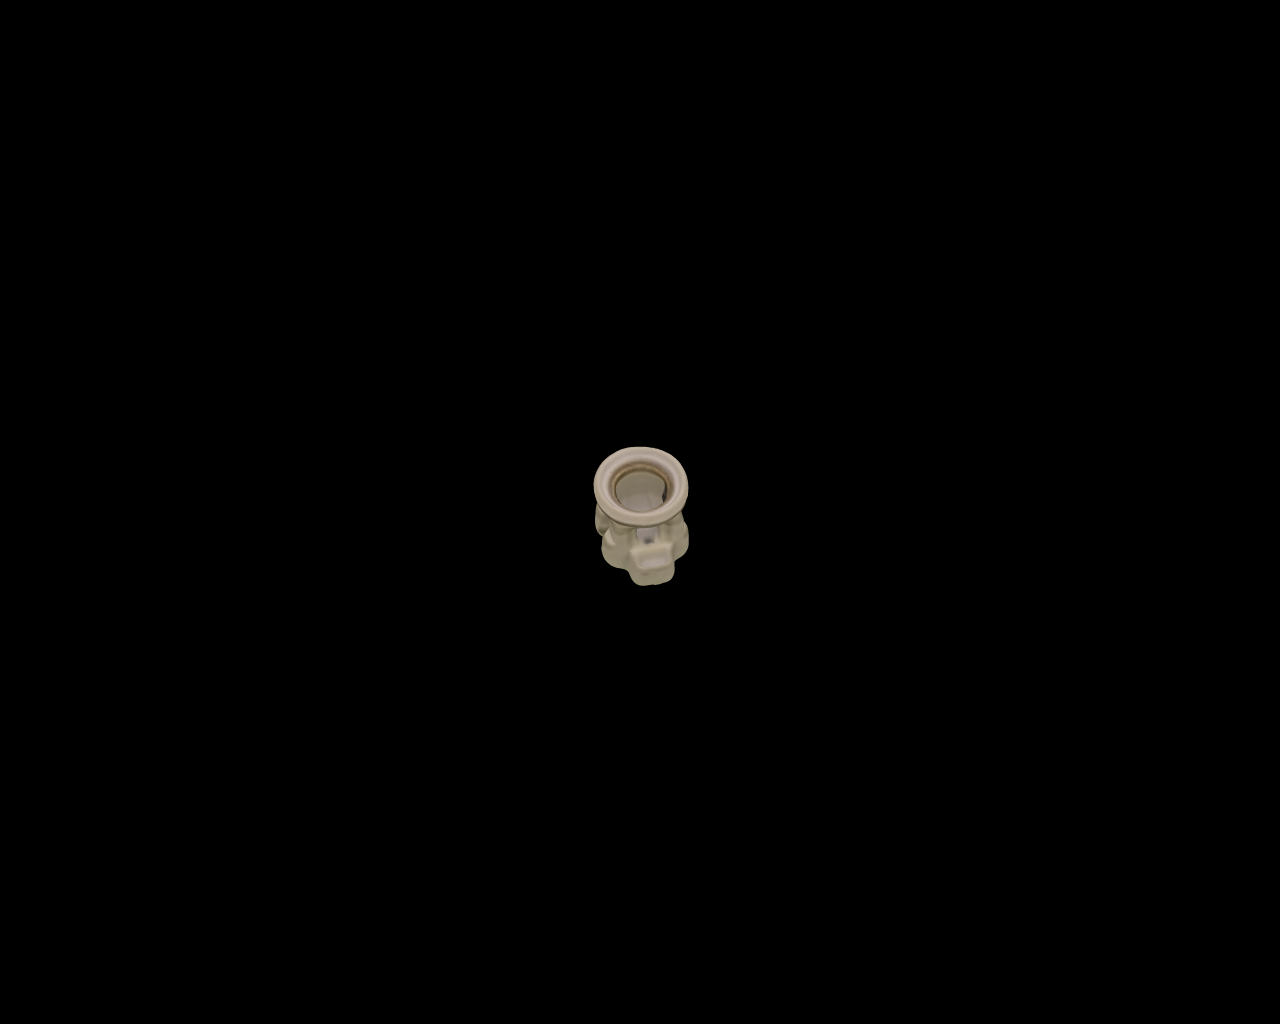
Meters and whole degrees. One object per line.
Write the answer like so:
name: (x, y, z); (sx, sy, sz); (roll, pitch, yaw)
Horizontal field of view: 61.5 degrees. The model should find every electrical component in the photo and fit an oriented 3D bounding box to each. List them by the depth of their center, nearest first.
electrical component: (0.001, -0.003, 0.650); (0.058, 0.078, 0.056); (-9, -36, -7)
